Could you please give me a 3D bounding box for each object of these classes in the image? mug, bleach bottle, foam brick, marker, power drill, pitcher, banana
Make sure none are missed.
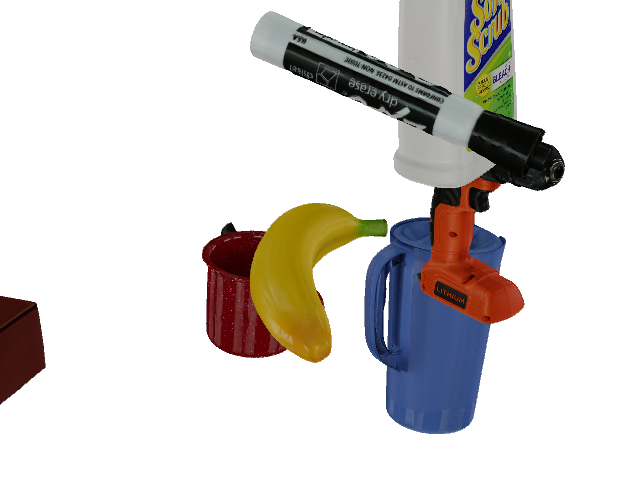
[{"bbox_3d":[-0.047,0.051,0.919,0.117,0.081,0.093,19,29,26],"label":"mug"},{"bbox_3d":[0.092,-0.170,0.743,0.068,0.251,0.102,19,38,37],"label":"bleach bottle"},{"bbox_3d":[-0.231,0.077,0.716,0.053,0.051,0.078,9,28,24],"label":"foam brick"},{"bbox_3d":[0.029,-0.054,0.398,0.121,0.020,0.020,26,8,16],"label":"marker"},{"bbox_3d":[0.147,-0.023,0.970,0.057,0.188,0.185,-19,28,-30],"label":"power drill"},{"bbox_3d":[0.130,0.102,1.260,0.149,0.243,0.145,7,19,10],"label":"pitcher"},{"bbox_3d":[-0.008,0.014,0.649,0.070,0.037,0.197,4,24,13],"label":"banana"}]

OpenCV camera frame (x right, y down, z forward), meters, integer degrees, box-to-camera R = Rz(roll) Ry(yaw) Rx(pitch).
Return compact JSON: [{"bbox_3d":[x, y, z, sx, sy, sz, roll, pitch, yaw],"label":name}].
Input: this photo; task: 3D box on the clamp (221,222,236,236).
[{"bbox_3d":[-0.063,0.037,1.236,0.120,0.039,0.171,-5,41,7],"label":"clamp"}]
